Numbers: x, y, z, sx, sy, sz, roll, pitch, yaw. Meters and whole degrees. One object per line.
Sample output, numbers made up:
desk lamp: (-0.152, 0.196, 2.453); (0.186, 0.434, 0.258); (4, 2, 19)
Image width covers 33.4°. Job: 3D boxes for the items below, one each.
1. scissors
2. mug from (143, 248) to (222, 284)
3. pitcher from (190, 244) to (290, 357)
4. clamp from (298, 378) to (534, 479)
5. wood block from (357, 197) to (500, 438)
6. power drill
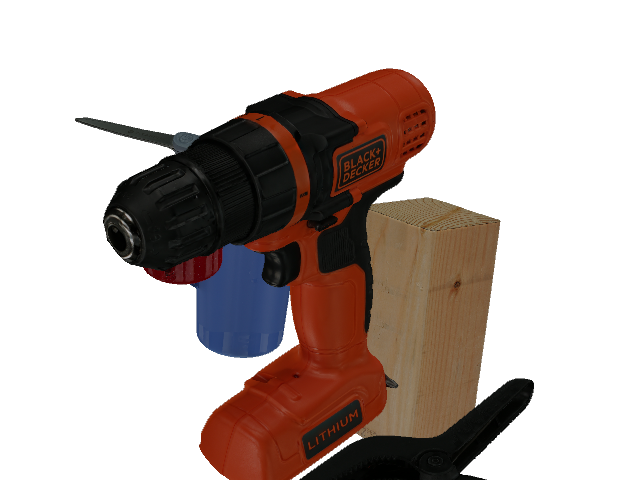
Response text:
scissors: (-0.083, -0.079, 0.813); (0.202, 0.016, 0.096); (26, 47, 27)
mug: (-0.138, -0.004, 1.040); (0.093, 0.081, 0.117); (9, 31, 7)
pitcher: (-0.101, 0.013, 1.278); (0.149, 0.243, 0.144); (21, 27, 31)
clamp: (0.079, 0.154, 0.713); (0.210, 0.036, 0.164); (-5, 28, -4)
wood block: (0.086, 0.075, 0.944); (0.090, 0.206, 0.090); (-8, 20, -40)
power drill: (-0.019, 0.025, 0.499); (0.057, 0.188, 0.184); (29, 40, 34)
